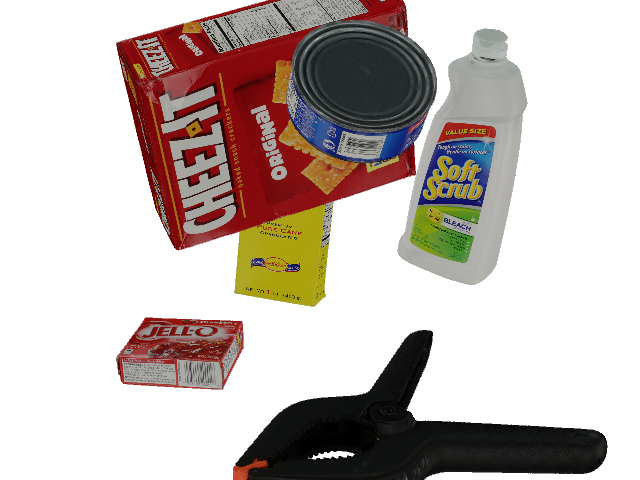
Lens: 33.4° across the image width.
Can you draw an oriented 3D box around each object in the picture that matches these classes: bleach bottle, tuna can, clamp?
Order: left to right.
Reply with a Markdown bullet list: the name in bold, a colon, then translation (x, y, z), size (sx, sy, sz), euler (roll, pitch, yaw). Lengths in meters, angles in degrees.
- **tuna can**: translation (0.023, -0.088, 0.628), size (0.086, 0.086, 0.034), euler (0, -33, -11)
- **clamp**: translation (0.036, 0.109, 0.624), size (0.209, 0.036, 0.165), euler (-10, 24, -27)
- **bleach bottle**: translation (0.136, -0.082, 1.013), size (0.103, 0.251, 0.068), euler (23, 40, 25)

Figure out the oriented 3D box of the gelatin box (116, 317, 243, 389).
- **gelatin box**: translation (-0.115, 0.092, 0.885), size (0.089, 0.030, 0.073), euler (2, 22, 10)

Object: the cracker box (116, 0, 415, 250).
- **cracker box**: translation (-0.034, -0.099, 0.837), size (0.213, 0.164, 0.072), euler (-19, 42, -13)

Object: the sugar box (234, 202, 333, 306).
- **sugar box**: translation (-0.036, -0.025, 1.119), size (0.093, 0.176, 0.048), euler (8, 16, 14)
